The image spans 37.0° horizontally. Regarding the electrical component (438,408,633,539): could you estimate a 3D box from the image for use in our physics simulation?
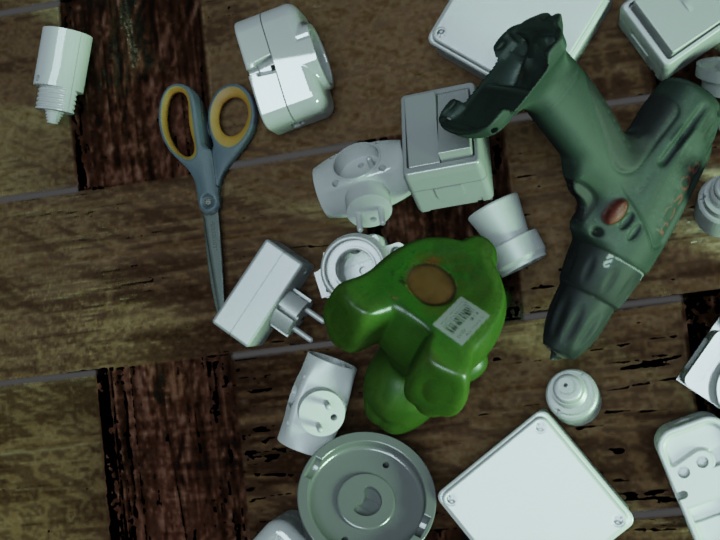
[{"bbox_3d":[0.137,0.182,0.840,0.109,0.056,0.108,-41,81,8],"label":"electrical component"}]

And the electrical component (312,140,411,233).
[{"bbox_3d":[0.006,-0.062,0.872,0.077,0.044,0.079,-17,46,11],"label":"electrical component"}]

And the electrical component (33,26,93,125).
[{"bbox_3d":[-0.264,-0.168,0.945,0.043,0.043,0.081,10,90,12],"label":"electrical component"}]

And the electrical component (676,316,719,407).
[{"bbox_3d":[0.347,0.093,0.798,0.186,0.060,0.105,34,95,11],"label":"electrical component"}]

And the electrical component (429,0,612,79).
[{"bbox_3d":[0.129,-0.199,0.857,0.109,0.056,0.108,32,94,11],"label":"electrical component"}]

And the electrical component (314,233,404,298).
[{"bbox_3d":[0.000,0.000,0.876,0.078,0.057,0.058,-19,84,10],"label":"electrical component"}]

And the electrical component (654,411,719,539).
[{"bbox_3d":[0.263,0.158,0.813,0.054,0.059,0.095,-22,83,10],"label":"electrical component"}]

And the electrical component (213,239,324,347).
[{"bbox_3d":[-0.065,0.030,0.894,0.076,0.047,0.083,34,94,10],"label":"electrical component"}]

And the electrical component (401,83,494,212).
[{"bbox_3d":[0.067,-0.104,0.851,0.062,0.061,0.096,-9,58,15],"label":"electrical component"}]

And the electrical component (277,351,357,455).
[{"bbox_3d":[-0.033,0.112,0.868,0.043,0.079,0.077,19,92,-9],"label":"electrical component"}]

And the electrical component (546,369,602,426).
[{"bbox_3d":[0.164,0.096,0.831,0.040,0.078,0.040,-5,72,16],"label":"electrical component"}]

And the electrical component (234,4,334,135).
[{"bbox_3d":[-0.059,-0.168,0.897,0.059,0.054,0.095,-18,84,11],"label":"electrical component"}]

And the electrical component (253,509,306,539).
[{"bbox_3d":[-0.074,0.248,0.880,0.054,0.059,0.095,43,96,10],"label":"electrical component"}]

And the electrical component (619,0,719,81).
[{"bbox_3d":[0.256,-0.202,0.828,0.096,0.061,0.061,-35,81,8],"label":"electrical component"}]

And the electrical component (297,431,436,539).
[{"bbox_3d":[0.003,0.190,0.854,0.108,0.060,0.108,3,58,-4],"label":"electrical component"}]

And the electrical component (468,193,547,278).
[{"bbox_3d":[0.118,-0.027,0.859,0.045,0.045,0.055,-28,83,9],"label":"electrical component"}]

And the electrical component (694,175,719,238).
[{"bbox_3d":[0.276,-0.053,0.813,0.040,0.078,0.040,-3,73,11],"label":"electrical component"}]
